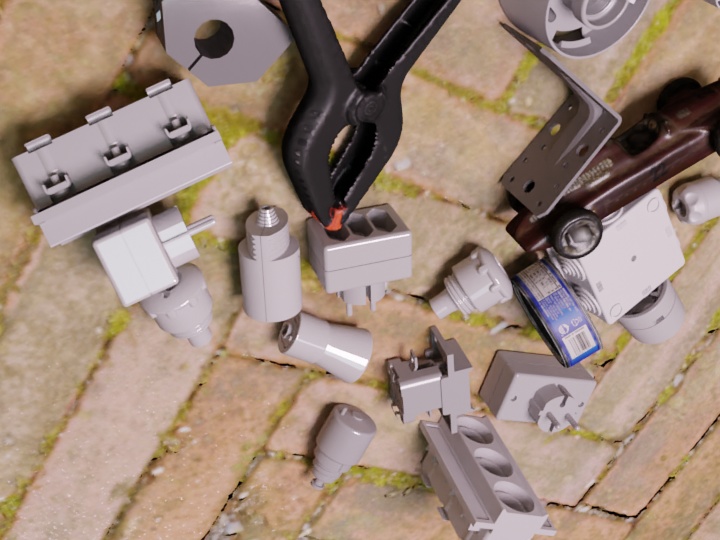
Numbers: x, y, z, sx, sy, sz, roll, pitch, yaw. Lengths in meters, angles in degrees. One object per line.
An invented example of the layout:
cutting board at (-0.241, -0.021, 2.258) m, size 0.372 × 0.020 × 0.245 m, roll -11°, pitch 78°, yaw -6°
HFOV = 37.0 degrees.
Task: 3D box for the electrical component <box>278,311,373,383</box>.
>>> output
electrical component at (-0.029, 0.056, 0.817) m, size 0.065 × 0.044 × 0.044 m, roll 22°, pitch 110°, yaw -25°

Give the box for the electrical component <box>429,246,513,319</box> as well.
electrical component at (0.084, 0.015, 0.834) m, size 0.062 × 0.048 × 0.048 m, roll -33°, pitch 126°, yaw 10°

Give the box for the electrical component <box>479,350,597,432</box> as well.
electrical component at (0.157, 0.110, 0.899) m, size 0.083 × 0.075 × 0.047 m, roll 8°, pitch 116°, yaw -25°

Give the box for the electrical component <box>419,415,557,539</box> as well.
electrical component at (0.098, 0.181, 0.891) m, size 0.079 × 0.121 × 0.063 m, roll 13°, pitch 116°, yaw -27°

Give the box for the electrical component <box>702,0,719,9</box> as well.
electrical component at (0.250, -0.246, 0.732) m, size 0.078 × 0.057 × 0.113 m, roll -29°, pitch 126°, yaw -3°

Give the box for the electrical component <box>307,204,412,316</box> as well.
electrical component at (0.000, 0.000, 0.789) m, size 0.066 × 0.047 × 0.076 m, roll -11°, pitch 123°, yaw -15°

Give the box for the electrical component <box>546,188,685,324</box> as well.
electrical component at (0.201, -0.018, 0.847) m, size 0.100 × 0.048 × 0.099 m, roll -38°, pitch 126°, yaw -9°

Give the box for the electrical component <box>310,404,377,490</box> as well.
electrical component at (-0.018, 0.145, 0.875) m, size 0.040 × 0.040 × 0.078 m, roll 18°, pitch 112°, yaw -29°

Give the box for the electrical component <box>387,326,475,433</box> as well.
electrical component at (0.056, 0.092, 0.871) m, size 0.064 × 0.042 × 0.081 m, roll -13°, pitch 123°, yaw -10°

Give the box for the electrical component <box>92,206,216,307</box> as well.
electrical component at (-0.131, -0.018, 0.710) m, size 0.077 × 0.066 × 0.047 m, roll -25°, pitch 104°, yaw -6°

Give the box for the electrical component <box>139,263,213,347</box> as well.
electrical component at (-0.124, 0.029, 0.762) m, size 0.048 × 0.048 × 0.062 m, roll -27°, pitch 132°, yaw -4°

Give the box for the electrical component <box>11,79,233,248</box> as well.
electrical component at (-0.149, -0.069, 0.676) m, size 0.121 × 0.079 × 0.063 m, roll -26°, pitch 96°, yaw -5°

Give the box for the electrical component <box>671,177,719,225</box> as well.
electrical component at (0.287, -0.060, 0.873) m, size 0.061 × 0.035 × 0.035 m, roll -19°, pitch 125°, yaw -13°

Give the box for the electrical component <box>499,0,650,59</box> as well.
electrical component at (0.149, -0.197, 0.734) m, size 0.099 × 0.064 × 0.099 m, roll -19°, pitch 136°, yaw -20°

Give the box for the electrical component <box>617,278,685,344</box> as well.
electrical component at (0.239, 0.029, 0.896) m, size 0.055 × 0.055 × 0.047 m, roll -41°, pitch 129°, yaw 6°

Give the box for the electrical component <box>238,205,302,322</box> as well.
electrical component at (-0.064, -0.008, 0.762) m, size 0.043 × 0.043 × 0.081 m, roll -10°, pitch 122°, yaw -15°
